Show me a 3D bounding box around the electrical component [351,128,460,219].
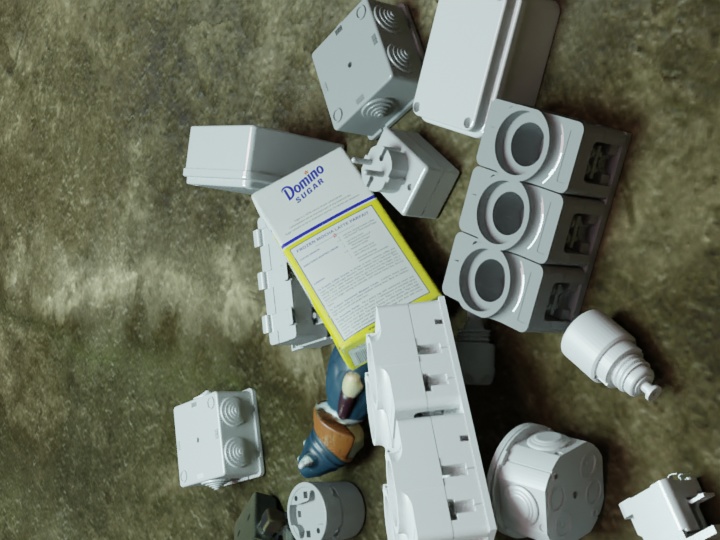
[{"bbox_3d":[0.028,-0.081,0.877,0.065,0.077,0.047,49,123,40],"label":"electrical component"}]

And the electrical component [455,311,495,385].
[{"bbox_3d":[0.088,0.057,0.829,0.035,0.035,0.061,-2,83,50],"label":"electrical component"}]

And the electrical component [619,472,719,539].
[{"bbox_3d":[0.201,0.166,0.682,0.081,0.042,0.063,-44,52,38],"label":"electrical component"}]

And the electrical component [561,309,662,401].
[{"bbox_3d":[0.171,0.060,0.725,0.078,0.040,0.040,45,121,41],"label":"electrical component"}]

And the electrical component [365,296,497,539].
[{"bbox_3d":[0.045,0.127,0.784,0.105,0.060,0.186,91,171,-53],"label":"electrical component"}]

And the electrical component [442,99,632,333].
[{"bbox_3d":[0.122,-0.039,0.774,0.089,0.062,0.150,27,108,47],"label":"electrical component"}]

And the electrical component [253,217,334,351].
[{"bbox_3d":[-0.054,0.007,0.978,0.079,0.063,0.121,-21,72,48],"label":"electrical component"}]

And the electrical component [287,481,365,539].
[{"bbox_3d":[-0.029,0.212,0.945,0.055,0.047,0.055,-5,84,49],"label":"electrical component"}]

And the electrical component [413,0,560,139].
[{"bbox_3d":[0.094,-0.160,0.819,0.078,0.057,0.113,27,108,47],"label":"electrical component"}]

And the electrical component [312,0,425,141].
[{"bbox_3d":[0.008,-0.173,0.928,0.100,0.048,0.099,-38,59,42],"label":"electrical component"}]

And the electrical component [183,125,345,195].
[{"bbox_3d":[-0.089,-0.098,0.992,0.109,0.109,0.056,8,91,50],"label":"electrical component"}]

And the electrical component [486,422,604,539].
[{"bbox_3d":[0.128,0.149,0.740,0.051,0.080,0.080,8,94,45],"label":"electrical component"}]

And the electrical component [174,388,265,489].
[{"bbox_3d":[-0.145,0.171,1.086,0.100,0.048,0.099,-25,67,46],"label":"electrical component"}]
